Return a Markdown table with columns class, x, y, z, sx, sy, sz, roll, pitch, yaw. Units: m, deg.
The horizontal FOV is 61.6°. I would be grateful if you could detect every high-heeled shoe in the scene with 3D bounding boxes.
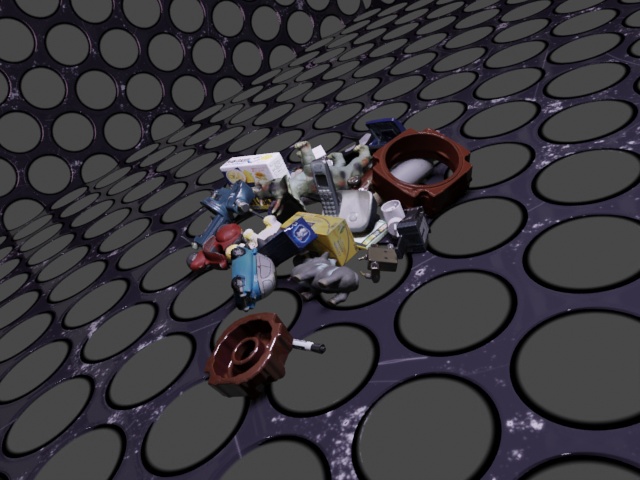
| class | x | y | z | sx | sy | sz | roll | pitch | yaw |
| --- | --- | --- | --- | --- | --- | --- | --- | --- | --- |
| high-heeled shoe | 0.099 | -0.230 | 1.611 | 0.145 | 0.086 | 0.249 | 19 | 64 | 13 |

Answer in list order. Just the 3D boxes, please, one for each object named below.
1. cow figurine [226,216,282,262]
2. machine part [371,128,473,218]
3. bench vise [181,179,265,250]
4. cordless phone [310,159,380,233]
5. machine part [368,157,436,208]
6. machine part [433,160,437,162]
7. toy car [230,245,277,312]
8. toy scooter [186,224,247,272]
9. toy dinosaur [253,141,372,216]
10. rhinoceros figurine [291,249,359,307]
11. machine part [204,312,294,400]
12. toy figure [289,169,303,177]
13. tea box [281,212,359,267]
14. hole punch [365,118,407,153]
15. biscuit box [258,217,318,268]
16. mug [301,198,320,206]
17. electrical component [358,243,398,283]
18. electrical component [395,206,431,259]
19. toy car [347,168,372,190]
| class | x | y | z | sx | sy | sz | roll | pitch | yaw |
| --- | --- | --- | --- | --- | --- | --- | --- | --- | --- |
| cow figurine | -0.155 | 0.017 | 1.376 | 0.167 | 0.068 | 0.098 | -36 | 53 | -16 |
| machine part | 0.236 | -0.162 | 1.256 | 0.201 | 0.087 | 0.202 | -37 | 56 | -20 |
| bench vise | -0.293 | -0.066 | 1.586 | 0.224 | 0.128 | 0.240 | 26 | 77 | 44 |
| cordless phone | 0.055 | -0.110 | 1.263 | 0.147 | 0.184 | 0.089 | 4 | 33 | 42 |
| machine part | 0.206 | -0.156 | 1.357 | 0.243 | 0.079 | 0.079 | -39 | 31 | -20 |
| machine part | 0.302 | -0.250 | 1.480 | 0.084 | 0.039 | 0.139 | -22 | 30 | 18 |
| toy car | -0.150 | 0.083 | 1.231 | 0.103 | 0.109 | 0.162 | -9 | 37 | -4 |
| toy scooter | -0.261 | 0.028 | 1.439 | 0.184 | 0.075 | 0.135 | -43 | 35 | -25 |
| toy dinosaur | 0.033 | -0.153 | 1.425 | 0.405 | 0.192 | 0.131 | -3 | -6 | -22 |
| rhinoceros figurine | 0.000 | 0.072 | 1.151 | 0.112 | 0.073 | 0.191 | -42 | 32 | -24 |
| machine part | -0.133 | 0.218 | 1.018 | 0.179 | 0.056 | 0.179 | -25 | 34 | 18 |
| toy figure | -0.085 | -0.192 | 1.682 | 0.155 | 0.057 | 0.064 | -1 | 76 | 35 |
| tea box | -0.003 | -0.004 | 1.255 | 0.170 | 0.098 | 0.068 | 8 | 42 | 49 |
| hole punch | 0.195 | -0.291 | 1.541 | 0.142 | 0.092 | 0.115 | 0 | -6 | 44 |
| biscuit box | -0.081 | 0.011 | 1.245 | 0.059 | 0.063 | 0.203 | -41 | 5 | -29 |
| mug | -0.008 | -0.142 | 1.510 | 0.107 | 0.080 | 0.110 | -15 | 23 | 4 |
| electrical component | 0.123 | 0.046 | 1.131 | 0.078 | 0.045 | 0.102 | 3 | 32 | -5 |
| electrical component | 0.193 | -0.010 | 1.129 | 0.048 | 0.074 | 0.119 | -9 | 28 | 29 |
| toy car | 0.146 | -0.161 | 1.403 | 0.053 | 0.089 | 0.202 | 2 | 38 | 47 |
